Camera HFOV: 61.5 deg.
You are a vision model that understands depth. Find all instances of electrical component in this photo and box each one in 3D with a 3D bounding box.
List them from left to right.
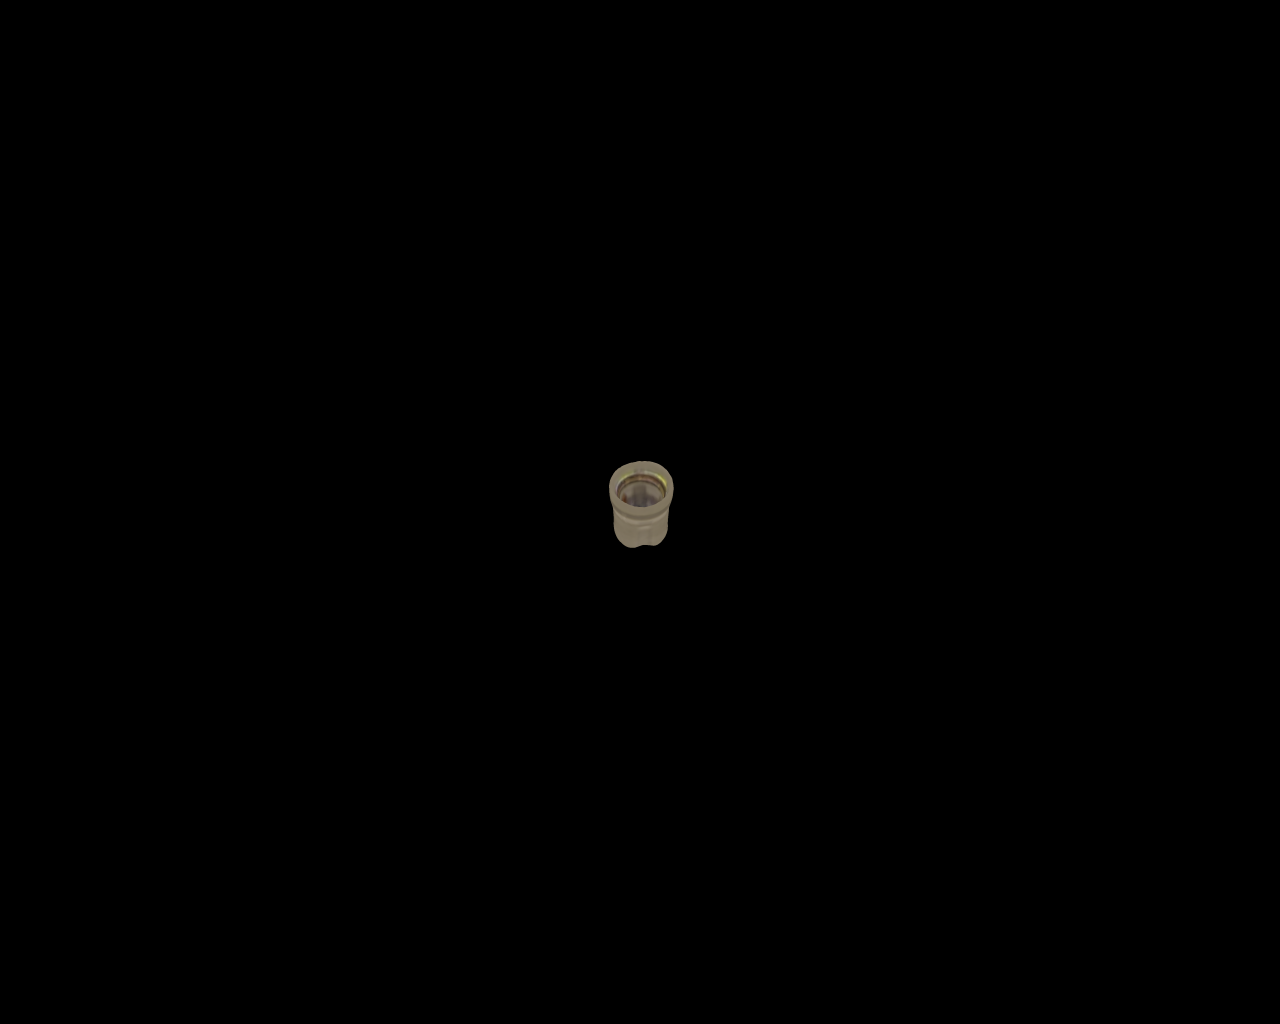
[{"bbox_3d":[0.001,-0.003,0.650,0.040,0.040,0.046,0,-41,0],"label":"electrical component"}]
